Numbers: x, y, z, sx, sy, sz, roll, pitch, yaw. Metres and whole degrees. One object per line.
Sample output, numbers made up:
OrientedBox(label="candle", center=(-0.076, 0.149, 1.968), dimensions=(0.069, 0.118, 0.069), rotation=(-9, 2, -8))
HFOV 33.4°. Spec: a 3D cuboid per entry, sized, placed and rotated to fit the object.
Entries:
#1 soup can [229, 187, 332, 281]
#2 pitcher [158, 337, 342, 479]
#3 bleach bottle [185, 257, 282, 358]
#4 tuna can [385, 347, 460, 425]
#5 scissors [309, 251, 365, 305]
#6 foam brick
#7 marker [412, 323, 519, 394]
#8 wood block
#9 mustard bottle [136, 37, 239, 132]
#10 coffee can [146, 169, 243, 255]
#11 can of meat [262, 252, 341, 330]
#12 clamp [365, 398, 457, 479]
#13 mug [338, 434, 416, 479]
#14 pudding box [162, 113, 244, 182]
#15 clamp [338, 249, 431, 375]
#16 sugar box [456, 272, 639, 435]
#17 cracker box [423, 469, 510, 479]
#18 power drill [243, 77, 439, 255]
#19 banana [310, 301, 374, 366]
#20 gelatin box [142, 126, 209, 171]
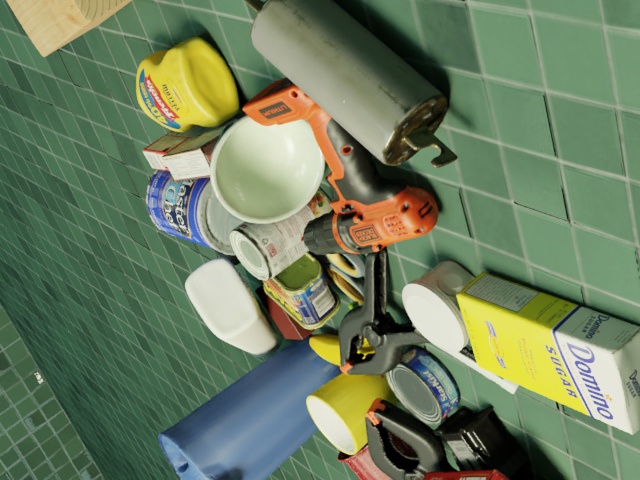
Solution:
OrientedBox(label="soup can", center=(-0.039, -0.010, 1.157), dimensions=(0.069, 0.102, 0.068), rotation=(41, 154, 25))
OrientedBox(label="pitcher", center=(-0.084, 0.233, 1.390), dimensions=(0.149, 0.242, 0.145), rotation=(45, 155, 19))
OrientedBox(label="bleach bottle", center=(-0.100, 0.099, 1.395), dimensions=(0.102, 0.068, 0.250), rotation=(57, 179, 15))
OrientedBox(label="tuna can", center=(0.115, 0.163, 1.194), dimensions=(0.086, 0.033, 0.086), rotation=(41, 153, 26))
OrientedBox(label="scissors", center=(-0.008, 0.001, 1.219), dimensions=(0.202, 0.016, 0.096), rotation=(42, 157, 22))
OrientedBox(label="foam brick", center=(-0.033, 0.079, 1.325), dimensions=(0.078, 0.053, 0.051), rotation=(59, 156, -12))
OrientedBox(label="marker", center=(0.144, 0.113, 1.060), dimensions=(0.121, 0.020, 0.020), rotation=(31, 151, 13))
OrientedBox(label="wood block", center=(-0.285, -0.290, 1.238), dimensions=(0.090, 0.090, 0.206), rotation=(59, 156, -13))
OrientedBox(label="mustard bottle", center=(-0.164, -0.171, 1.218), dimensions=(0.192, 0.058, 0.096), rotation=(2, 125, 61))
OrientedBox(label="coffee can", center=(-0.132, -0.044, 1.277), dimensions=(0.141, 0.102, 0.103), rotation=(16, 136, 54))
OrientedBox(label="can of meat", center=(-0.031, 0.043, 1.234), dimensions=(0.102, 0.057, 0.084), rotation=(40, 166, 32))
OrientedBox(label="clamp", center=(0.114, 0.276, 1.251), dimensions=(0.210, 0.036, 0.165), rotation=(48, 129, -9))
OrientedBox(label="mug", center=(0.088, 0.272, 1.327), dimensions=(0.081, 0.093, 0.117), rotation=(50, 152, -4))
OrientedBox(label="pudding box", center=(-0.113, -0.103, 1.179), dimensions=(0.039, 0.090, 0.114), rotation=(60, 155, -13))
OrientedBox(label="clamp", center=(0.074, 0.099, 1.144), dimensions=(0.120, 0.039, 0.172), rotation=(46, 139, 23))
OrientedBox(label="sugar box", center=(0.204, 0.096, 0.931), dimensions=(0.176, 0.048, 0.093), rotation=(23, 142, 51))
OrientedBox(label="cracker box", center=(0.213, 0.331, 1.136), dimensions=(0.213, 0.072, 0.164), rotation=(39, 157, -8))
OrientedBox(label="power drill", center=(0.008, -0.069, 1.022), dimensions=(0.185, 0.057, 0.187), rotation=(-15, 115, 52))
OrientedBox(label="banana", center=(0.038, 0.121, 1.276), dimensions=(0.069, 0.037, 0.198), rotation=(57, 157, 7))
OrientedBox(label="gelatin box", center=(-0.159, -0.111, 1.271), dimensions=(0.089, 0.073, 0.030), rotation=(13, 135, 54))
